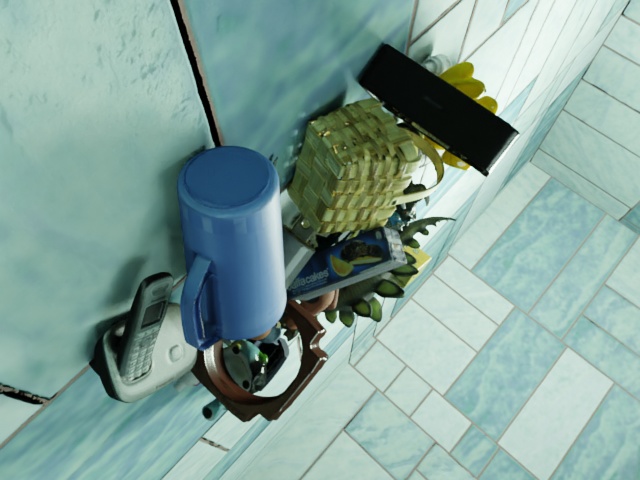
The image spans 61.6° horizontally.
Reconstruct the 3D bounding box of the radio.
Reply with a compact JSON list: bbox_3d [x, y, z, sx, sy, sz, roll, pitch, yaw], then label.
[{"bbox_3d":[0.177,-0.186,0.797,0.073,0.230,0.131,-53,167,11],"label":"radio"}]

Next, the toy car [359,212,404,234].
[{"bbox_3d":[0.086,-0.053,1.043,0.109,0.102,0.162,-18,-166,-22],"label":"toy car"}]

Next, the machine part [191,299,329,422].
[{"bbox_3d":[-0.102,0.186,0.914,0.201,0.201,0.087,-51,166,2],"label":"machine part"}]

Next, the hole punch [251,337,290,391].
[{"bbox_3d":[-0.125,0.278,1.248,0.142,0.092,0.115,-55,166,4],"label":"hole punch"}]

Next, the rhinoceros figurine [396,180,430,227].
[{"bbox_3d":[0.153,-0.075,1.099,0.073,0.112,0.190,-4,164,-20],"label":"rhinoceros figurine"}]

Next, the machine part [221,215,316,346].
[{"bbox_3d":[-0.086,0.059,0.842,0.243,0.079,0.079,-53,163,5],"label":"machine part"}]

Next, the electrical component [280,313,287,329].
[{"bbox_3d":[-0.082,0.178,1.224,0.102,0.045,0.078,36,65,-75],"label":"electrical component"}]

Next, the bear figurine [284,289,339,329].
[{"bbox_3d":[-0.010,0.067,1.061,0.132,0.120,0.196,-27,-166,24],"label":"bear figurine"}]

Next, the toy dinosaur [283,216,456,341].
[{"bbox_3d":[0.105,0.064,1.188,0.471,0.199,0.105,-43,165,-16],"label":"toy dinosaur"}]

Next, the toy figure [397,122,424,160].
[{"bbox_3d":[0.132,-0.162,0.983,0.180,0.082,0.089,-25,143,-46],"label":"toy figure"}]

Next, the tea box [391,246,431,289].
[{"bbox_3d":[0.183,0.032,1.359,0.098,0.170,0.068,-33,156,-47],"label":"tea box"}]

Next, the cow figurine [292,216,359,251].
[{"bbox_3d":[-0.002,-0.002,0.950,0.167,0.098,0.068,-45,167,4],"label":"cow figurine"}]

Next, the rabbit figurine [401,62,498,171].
[{"bbox_3d":[0.215,-0.216,0.916,0.173,0.122,0.162,18,132,-24],"label":"rabbit figurine"}]

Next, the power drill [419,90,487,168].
[{"bbox_3d":[0.242,-0.235,1.105,0.232,0.086,0.207,-23,145,-42],"label":"power drill"}]

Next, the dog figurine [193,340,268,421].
[{"bbox_3d":[-0.158,0.261,1.083,0.191,0.108,0.219,-36,171,15],"label":"dog figurine"}]

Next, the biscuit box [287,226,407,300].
[{"bbox_3d":[0.033,0.042,0.863,0.203,0.059,0.062,-23,164,26],"label":"biscuit box"}]

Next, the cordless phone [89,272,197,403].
[{"bbox_3d":[-0.207,0.104,0.691,0.146,0.089,0.184,-21,142,-58],"label":"cordless phone"}]

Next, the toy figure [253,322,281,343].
[{"bbox_3d":[-0.124,0.180,1.097,0.064,0.058,0.154,-55,159,-5],"label":"toy figure"}]
